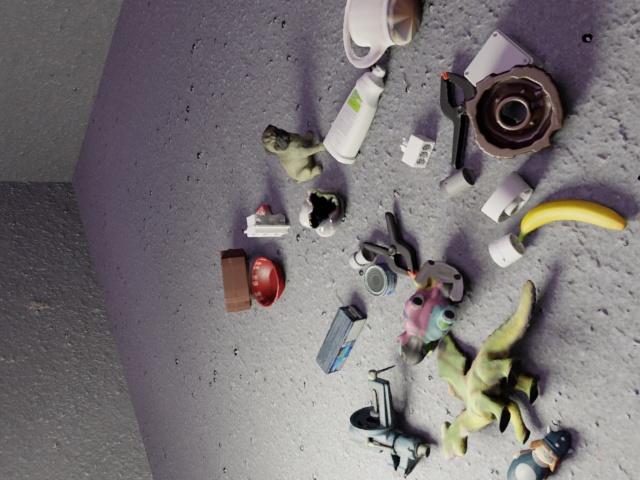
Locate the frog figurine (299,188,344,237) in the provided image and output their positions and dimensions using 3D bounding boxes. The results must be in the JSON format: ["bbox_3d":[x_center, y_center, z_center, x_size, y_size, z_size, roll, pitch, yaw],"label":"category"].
[{"bbox_3d":[0.004,-0.073,1.442,0.157,0.123,0.138,102,145,-77],"label":"frog figurine"}]

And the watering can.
[{"bbox_3d":[0.145,-0.588,1.228,0.226,0.104,0.344,21,108,46],"label":"watering can"}]

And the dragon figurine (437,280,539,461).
[{"bbox_3d":[0.324,0.267,1.069,0.243,0.122,0.410,10,91,57],"label":"dragon figurine"}]
